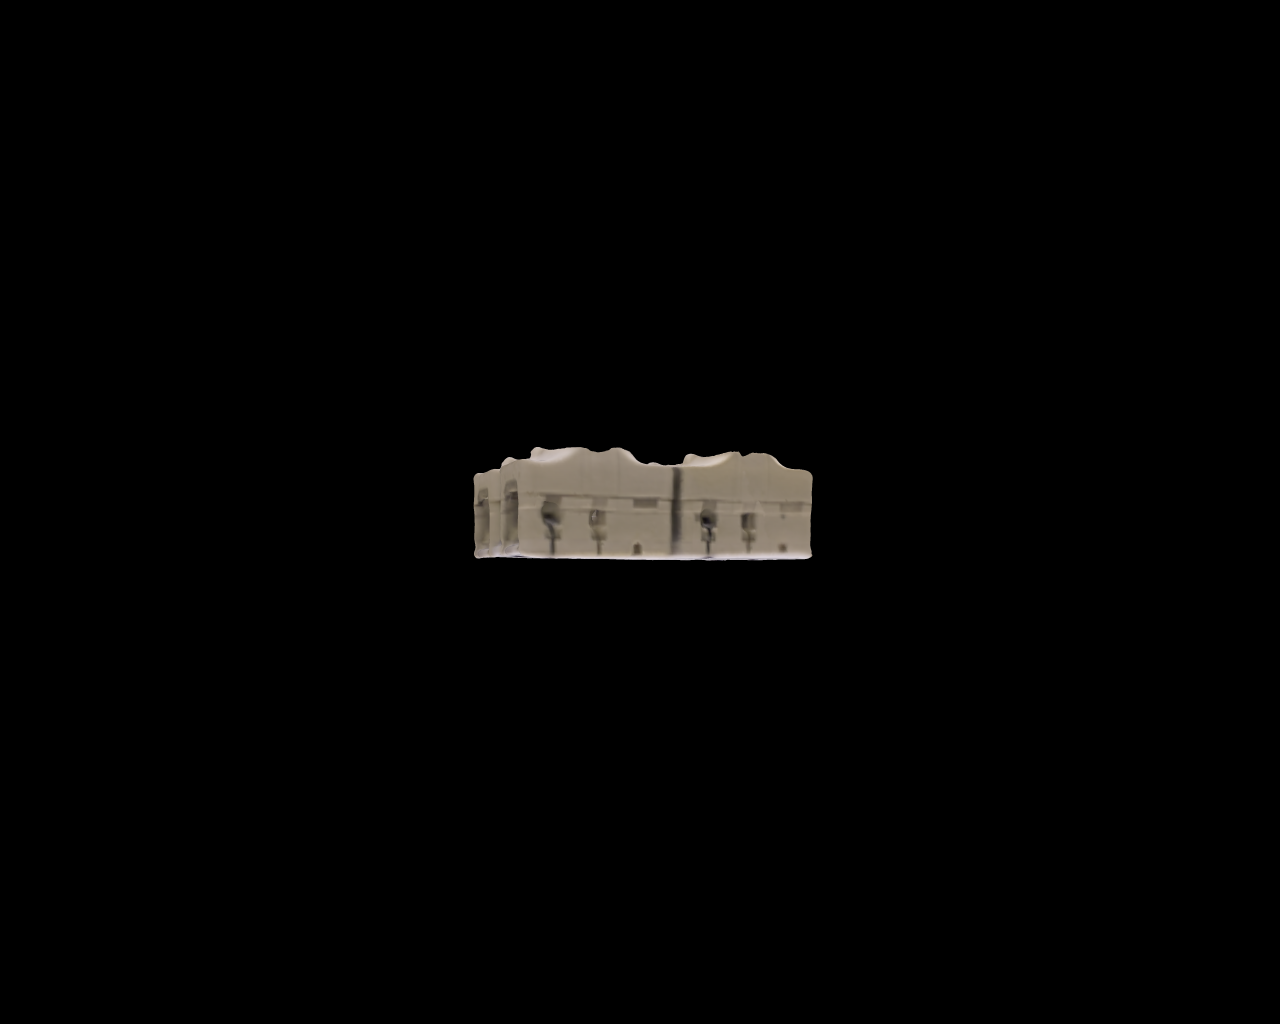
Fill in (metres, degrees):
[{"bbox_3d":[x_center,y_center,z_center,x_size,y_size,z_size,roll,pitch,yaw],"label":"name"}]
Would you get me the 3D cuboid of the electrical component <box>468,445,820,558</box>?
[{"bbox_3d":[0.001,-0.003,0.650,0.186,0.060,0.105,1,-3,-23],"label":"electrical component"}]
